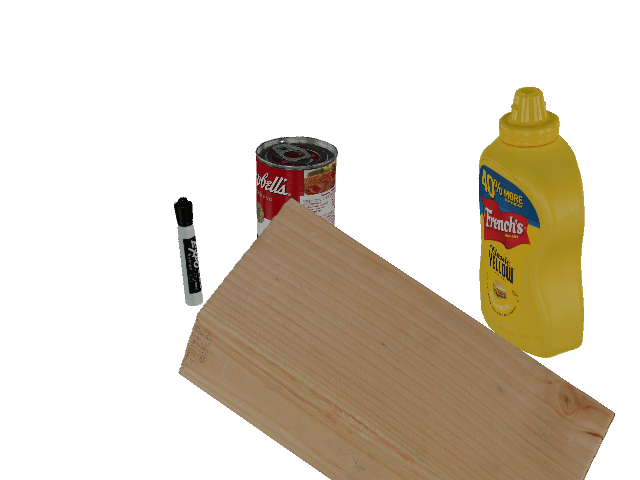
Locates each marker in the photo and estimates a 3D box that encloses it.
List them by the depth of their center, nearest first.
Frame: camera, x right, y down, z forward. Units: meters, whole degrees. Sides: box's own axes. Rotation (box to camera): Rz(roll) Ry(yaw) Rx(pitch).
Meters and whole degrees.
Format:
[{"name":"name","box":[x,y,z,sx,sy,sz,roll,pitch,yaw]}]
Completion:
[{"name":"marker","box":[-0.138,0.012,1.112,0.020,0.121,0.020,-2,26,1]}]

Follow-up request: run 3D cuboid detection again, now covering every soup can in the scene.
[{"name":"soup can","box":[-0.020,-0.028,0.899,0.068,0.102,0.068,1,26,-1]}]

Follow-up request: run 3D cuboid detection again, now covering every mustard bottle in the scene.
[{"name":"mustard bottle","box":[0.150,-0.017,0.767,0.058,0.192,0.096,-15,29,-17]}]

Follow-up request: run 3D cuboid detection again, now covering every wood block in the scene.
[{"name":"wood block","box":[0.037,0.083,0.578,0.206,0.090,0.090,34,-31,5]}]
